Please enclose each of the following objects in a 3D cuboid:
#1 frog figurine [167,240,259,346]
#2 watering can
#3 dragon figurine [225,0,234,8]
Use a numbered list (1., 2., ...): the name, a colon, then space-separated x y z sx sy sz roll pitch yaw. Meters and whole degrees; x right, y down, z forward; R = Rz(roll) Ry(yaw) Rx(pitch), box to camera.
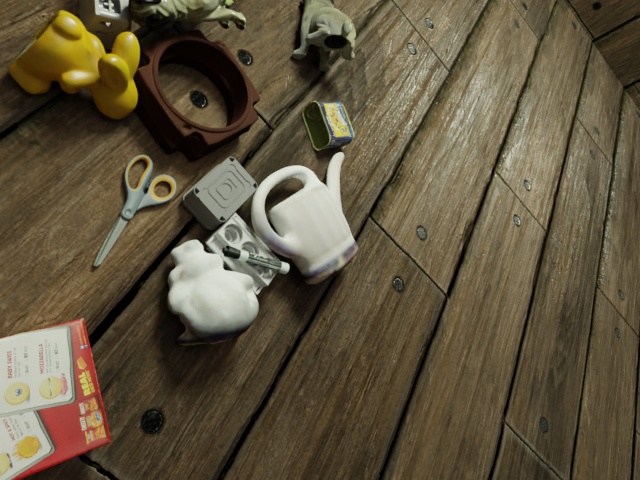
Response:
1. frog figurine: -0.169 0.076 0.803 0.138 0.122 0.159 -10 91 -21
2. watering can: 0.003 -0.050 1.002 0.353 0.103 0.224 -35 98 -51
3. dragon figurine: -0.219 -0.626 1.060 0.241 0.120 0.420 33 46 -15
